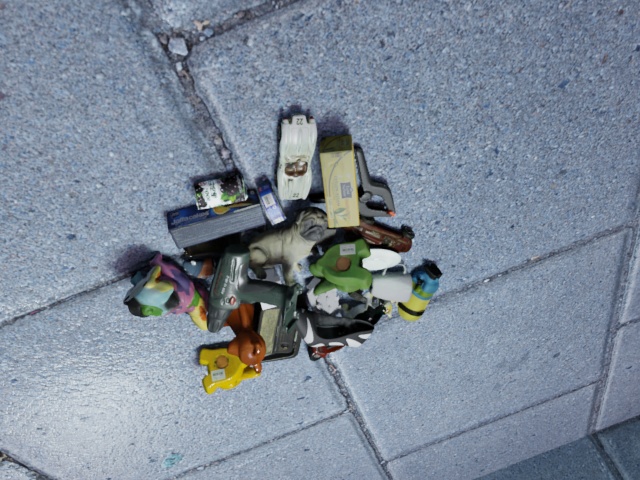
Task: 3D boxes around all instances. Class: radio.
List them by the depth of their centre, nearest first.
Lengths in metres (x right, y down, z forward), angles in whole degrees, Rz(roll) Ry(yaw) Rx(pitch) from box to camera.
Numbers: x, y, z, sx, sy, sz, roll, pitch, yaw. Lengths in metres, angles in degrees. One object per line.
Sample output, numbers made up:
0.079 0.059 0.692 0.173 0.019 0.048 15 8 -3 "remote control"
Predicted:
-0.112 0.230 1.442 0.131 0.073 0.229 -2 133 -18 "radio"

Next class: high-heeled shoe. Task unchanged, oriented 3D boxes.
0.034 0.212 1.364 0.145 0.086 0.248 -28 137 14 "high-heeled shoe"

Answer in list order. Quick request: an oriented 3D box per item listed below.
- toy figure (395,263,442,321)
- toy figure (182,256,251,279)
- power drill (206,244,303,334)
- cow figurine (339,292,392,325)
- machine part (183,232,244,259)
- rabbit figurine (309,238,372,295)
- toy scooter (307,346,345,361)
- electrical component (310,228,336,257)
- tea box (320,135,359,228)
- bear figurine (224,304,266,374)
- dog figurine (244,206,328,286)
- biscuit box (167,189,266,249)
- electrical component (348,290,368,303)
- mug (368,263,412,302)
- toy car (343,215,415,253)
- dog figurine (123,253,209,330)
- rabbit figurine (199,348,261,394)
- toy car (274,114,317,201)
0.273 0.148 1.490 0.082 0.089 0.180 14 128 -24 "toy figure"
-0.239 0.061 1.245 0.154 0.058 0.064 -5 153 -18 "toy figure"
-0.146 0.133 1.174 0.207 0.086 0.231 20 114 19 "power drill"
0.142 0.198 1.486 0.167 0.098 0.068 -26 129 5 "cow figurine"
-0.239 0.009 1.198 0.139 0.084 0.039 -8 179 0 "machine part"
0.056 0.090 1.308 0.159 0.121 0.170 -13 154 5 "rabbit figurine"
0.024 0.275 1.534 0.135 0.075 0.183 -15 138 -5 "toy scooter"
-0.002 -0.005 1.280 0.078 0.045 0.102 5 130 -22 "electrical component"
0.042 -0.122 1.116 0.068 0.098 0.169 -5 121 6 "tea box"
-0.207 0.232 1.326 0.132 0.196 0.120 -7 137 -12 "bear figurine"
-0.082 -0.011 1.203 0.172 0.121 0.190 16 120 -11 "dog figurine"
-0.223 -0.046 1.153 0.203 0.059 0.062 -16 136 -5 "biscuit box"
0.089 0.131 1.427 0.021 0.063 0.094 -40 131 19 "electrical component"
0.187 0.113 1.439 0.107 0.081 0.109 2 112 -10 "mug"
0.148 -0.007 1.328 0.202 0.053 0.089 18 127 -34 "toy car"
-0.319 0.140 1.220 0.219 0.192 0.108 39 105 -24 "dog figurine"
-0.256 0.364 1.513 0.162 0.122 0.173 -18 149 -16 "rabbit figurine"
-0.051 -0.166 1.102 0.073 0.056 0.201 -5 134 -15 "toy car"
